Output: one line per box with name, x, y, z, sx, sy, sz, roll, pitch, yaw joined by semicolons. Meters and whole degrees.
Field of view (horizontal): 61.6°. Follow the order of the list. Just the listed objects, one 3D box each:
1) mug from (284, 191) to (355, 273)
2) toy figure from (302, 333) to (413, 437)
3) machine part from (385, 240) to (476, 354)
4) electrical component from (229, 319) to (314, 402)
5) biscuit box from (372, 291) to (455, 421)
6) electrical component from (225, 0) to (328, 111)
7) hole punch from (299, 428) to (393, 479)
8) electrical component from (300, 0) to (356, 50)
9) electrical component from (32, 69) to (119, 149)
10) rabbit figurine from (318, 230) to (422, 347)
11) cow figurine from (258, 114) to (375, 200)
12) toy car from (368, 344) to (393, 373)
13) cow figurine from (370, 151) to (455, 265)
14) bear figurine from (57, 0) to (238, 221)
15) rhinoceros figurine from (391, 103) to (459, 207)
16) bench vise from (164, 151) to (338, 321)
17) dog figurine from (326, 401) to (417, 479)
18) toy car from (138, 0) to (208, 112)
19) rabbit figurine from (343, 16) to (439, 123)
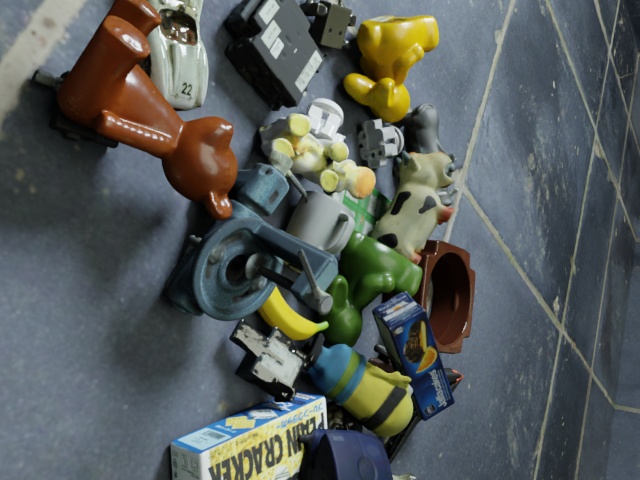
mug;-0.002;-0.002;0.756;0.080;0.110;0.107;37;76;-43
toy figure;0.051;0.212;0.779;0.180;0.082;0.089;32;71;-7
machine part;0.207;0.106;1.003;0.201;0.087;0.201;17;78;-49
electrical component;-0.074;0.153;0.705;0.119;0.048;0.075;37;59;-19
biscuit box;0.143;0.178;0.808;0.063;0.059;0.202;-28;120;-9
electrical component;-0.061;-0.259;0.719;0.134;0.058;0.115;51;52;-35
hole punch;0.040;0.309;0.700;0.142;0.092;0.116;21;70;-34
electrical component;0.014;-0.334;0.818;0.102;0.045;0.078;-17;131;-45
electrical component;-0.242;-0.131;0.538;0.094;0.021;0.063;19;76;-47
rabbit figurine;0.053;0.083;0.810;0.159;0.121;0.170;34;80;-41
cow figurine;-0.006;-0.107;0.741;0.167;0.098;0.068;30;85;-29
toy car;0.129;0.237;0.938;0.202;0.053;0.089;26;92;-44
cow figurine;0.154;-0.061;0.894;0.127;0.085;0.195;34;89;0
bear figurine;-0.143;-0.118;0.524;0.195;0.132;0.120;33;29;-26
rhinoceros figurine;0.195;-0.148;0.971;0.073;0.112;0.190;-11;91;-50
bench vise;-0.061;0.007;0.596;0.223;0.241;0.128;-48;135;-18
dog figurine;0.029;0.359;0.807;0.190;0.121;0.172;45;53;-22
toy car;-0.166;-0.246;0.599;0.073;0.056;0.201;-4;94;-49
rabbit figurine;0.117;-0.270;0.883;0.162;0.122;0.173;-48;143;-46
